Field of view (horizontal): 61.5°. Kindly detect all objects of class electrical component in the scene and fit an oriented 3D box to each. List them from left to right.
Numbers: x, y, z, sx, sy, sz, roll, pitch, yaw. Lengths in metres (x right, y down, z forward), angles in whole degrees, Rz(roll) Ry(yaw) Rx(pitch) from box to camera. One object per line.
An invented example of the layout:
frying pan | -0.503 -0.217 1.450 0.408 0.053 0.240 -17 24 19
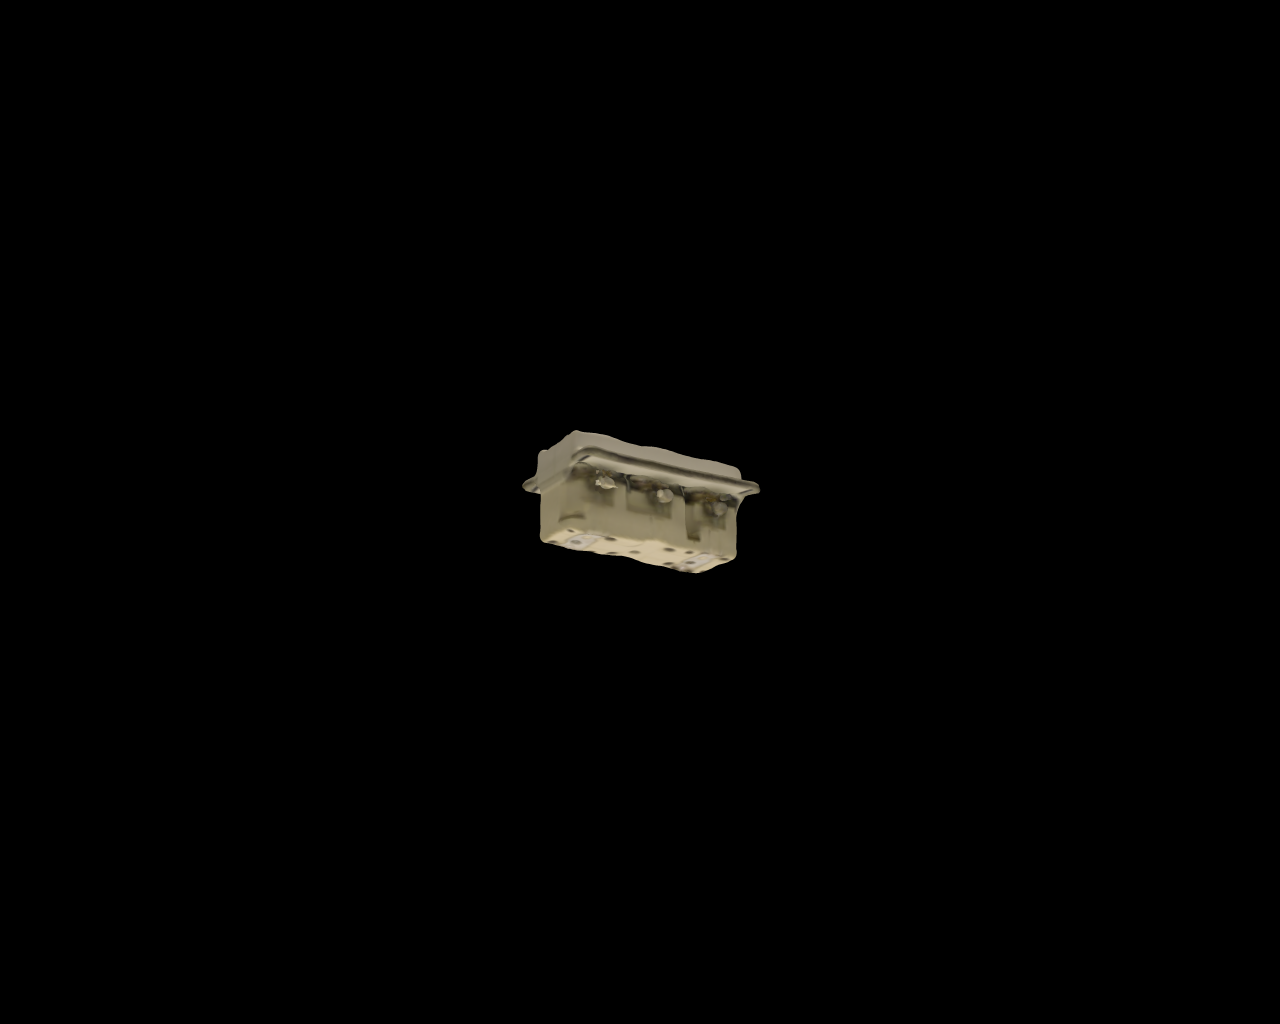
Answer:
electrical component | 0.001 -0.003 0.650 0.121 0.063 0.078 12 -23 -31
